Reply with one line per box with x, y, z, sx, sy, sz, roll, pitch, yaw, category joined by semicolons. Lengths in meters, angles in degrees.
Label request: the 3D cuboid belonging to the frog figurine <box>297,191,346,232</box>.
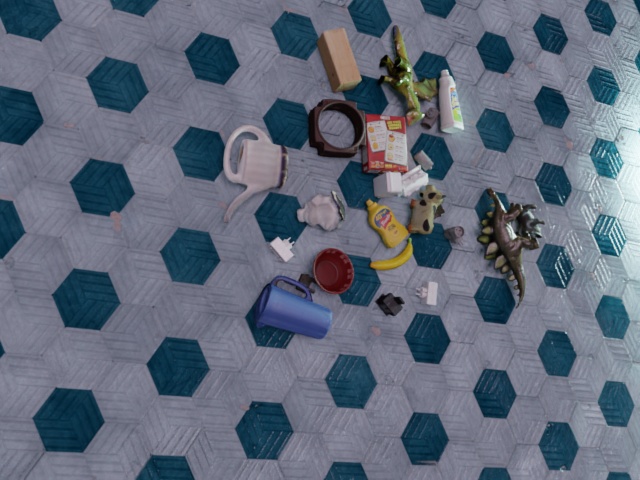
0.006;-0.091;1.813;0.158;0.124;0.136;-22;99;16;frog figurine

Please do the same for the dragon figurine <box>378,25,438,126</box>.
0.360;-0.636;2.015;0.241;0.121;0.417;22;66;-28;dragon figurine

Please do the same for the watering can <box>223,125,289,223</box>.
-0.218;-0.218;1.743;0.224;0.103;0.351;6;79;-18;watering can
